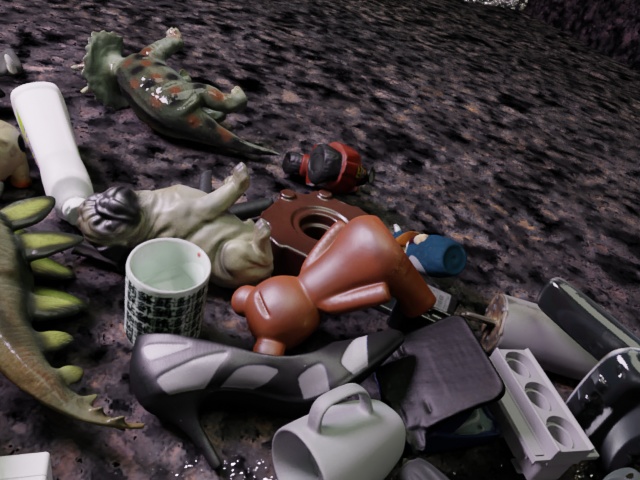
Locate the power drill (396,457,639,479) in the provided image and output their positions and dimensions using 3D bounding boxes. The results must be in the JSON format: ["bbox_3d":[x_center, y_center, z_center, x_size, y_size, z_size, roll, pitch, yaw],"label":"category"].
[{"bbox_3d":[0.199,0.257,0.441,0.207,0.086,0.232,-3,41,-30],"label":"power drill"}]

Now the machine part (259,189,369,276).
[{"bbox_3d":[-0.002,-0.002,0.736,0.179,0.056,0.179,10,37,-8],"label":"machine part"}]

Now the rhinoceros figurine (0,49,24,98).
[{"bbox_3d":[-0.541,-0.233,0.796,0.073,0.112,0.190,33,47,27],"label":"rhinoceros figurine"}]

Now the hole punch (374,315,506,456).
[{"bbox_3d":[0.121,0.156,0.559,0.116,0.092,0.142,-20,44,1],"label":"hole punch"}]

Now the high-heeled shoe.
[{"bbox_3d":[-0.050,0.108,0.521,0.249,0.086,0.145,-26,69,-22],"label":"high-heeled shoe"}]

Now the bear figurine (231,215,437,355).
[{"bbox_3d":[0.011,0.064,0.602,0.196,0.131,0.120,-39,50,4],"label":"bear figurine"}]

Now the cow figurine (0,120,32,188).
[{"bbox_3d":[-0.467,-0.151,0.699,0.195,0.127,0.085,32,35,18],"label":"cow figurine"}]

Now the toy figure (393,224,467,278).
[{"bbox_3d":[0.136,0.015,0.735,0.058,0.064,0.155,-16,12,-21],"label":"toy figure"}]

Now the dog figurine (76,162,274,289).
[{"bbox_3d":[-0.163,0.009,0.623,0.190,0.121,0.172,-20,80,-19],"label":"dog figurine"}]

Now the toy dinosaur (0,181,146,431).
[{"bbox_3d":[-0.341,0.029,0.528,0.198,0.105,0.472,-16,50,-41],"label":"toy dinosaur"}]

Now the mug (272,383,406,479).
[{"bbox_3d":[0.022,0.172,0.468,0.107,0.109,0.081,-12,19,-38],"label":"mug"}]

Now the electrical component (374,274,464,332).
[{"bbox_3d":[0.114,0.077,0.680,0.119,0.047,0.075,27,36,13],"label":"electrical component"}]

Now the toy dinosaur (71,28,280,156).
[{"bbox_3d":[-0.264,-0.242,0.918,0.192,0.131,0.405,-34,61,-33],"label":"toy dinosaur"}]

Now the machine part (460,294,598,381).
[{"bbox_3d":[0.291,0.125,0.658,0.243,0.079,0.079,16,35,0],"label":"machine part"}]

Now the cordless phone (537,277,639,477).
[{"bbox_3d":[0.288,0.140,0.573,0.089,0.146,0.184,-17,49,-27],"label":"cordless phone"}]

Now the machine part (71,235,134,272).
[{"bbox_3d":[-0.245,-0.015,0.676,0.084,0.039,0.139,14,37,6],"label":"machine part"}]

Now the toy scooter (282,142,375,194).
[{"bbox_3d":[0.030,-0.108,0.853,0.135,0.075,0.184,13,2,-26],"label":"toy scooter"}]
